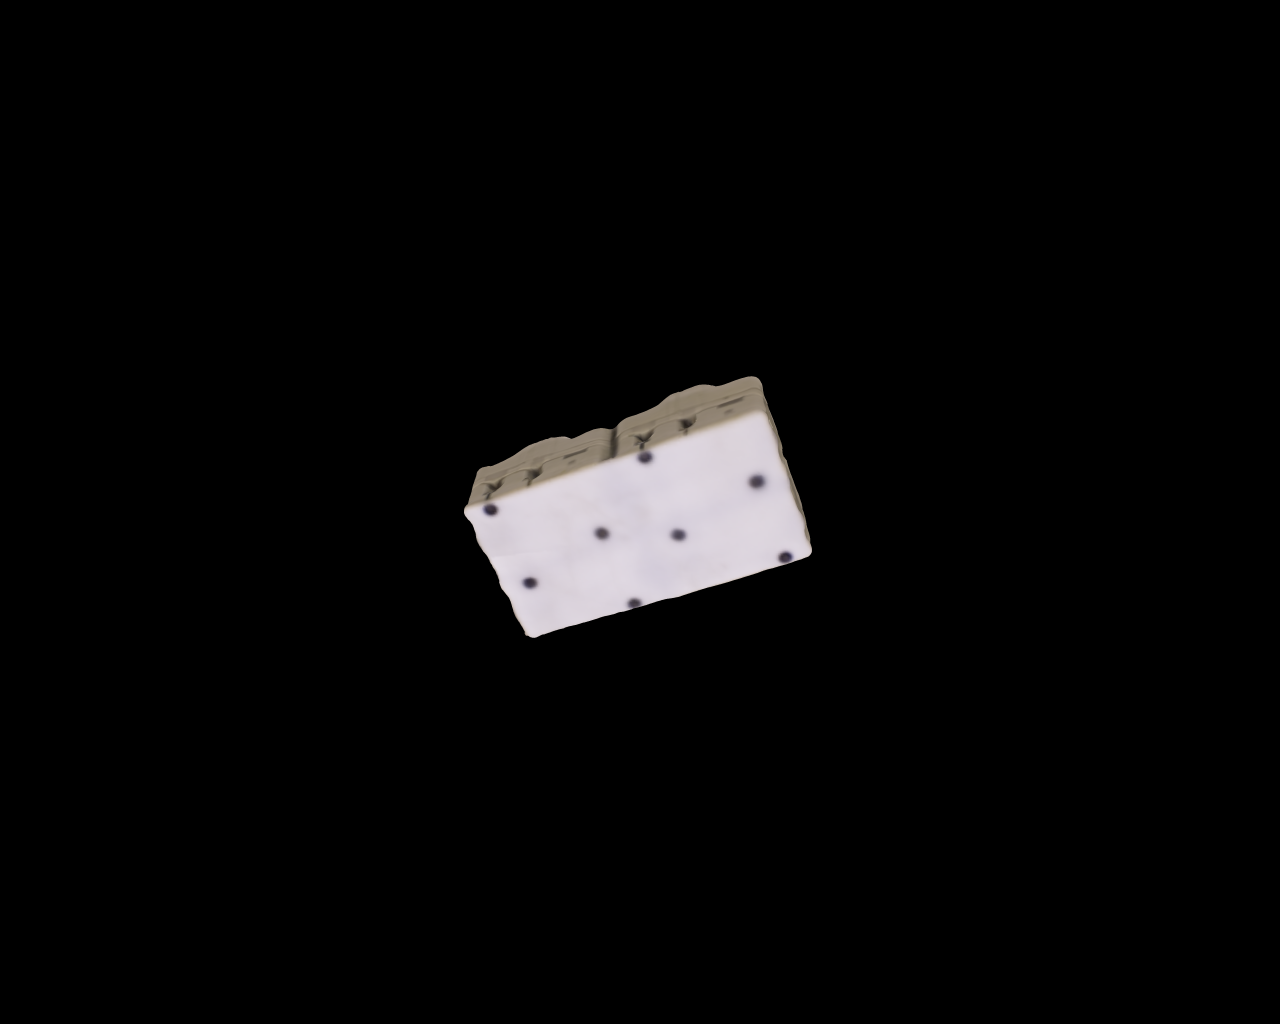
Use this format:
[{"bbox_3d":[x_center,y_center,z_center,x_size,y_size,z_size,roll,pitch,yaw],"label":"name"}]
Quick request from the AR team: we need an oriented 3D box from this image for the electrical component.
[{"bbox_3d":[0.001,-0.003,0.650,0.186,0.105,0.060,-18,28,10],"label":"electrical component"}]
